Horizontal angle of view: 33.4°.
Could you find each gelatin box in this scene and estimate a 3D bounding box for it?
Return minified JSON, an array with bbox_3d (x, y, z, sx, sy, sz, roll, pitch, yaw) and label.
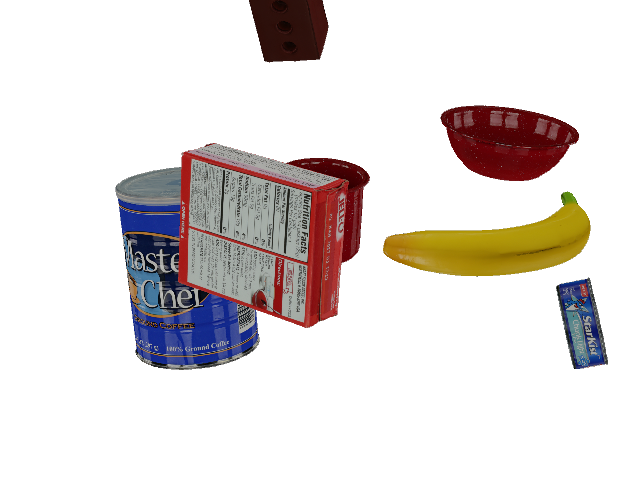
[{"bbox_3d":[-0.030,-0.004,0.543,0.089,0.073,0.030,17,24,31],"label":"gelatin box"}]

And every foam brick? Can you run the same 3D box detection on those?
[{"bbox_3d":[-0.027,-0.201,0.927,0.053,0.051,0.078,-1,-41,13],"label":"foam brick"}]

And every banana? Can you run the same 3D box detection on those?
[{"bbox_3d":[0.145,0.002,0.833,0.197,0.037,0.070,-12,24,-30],"label":"banana"}]

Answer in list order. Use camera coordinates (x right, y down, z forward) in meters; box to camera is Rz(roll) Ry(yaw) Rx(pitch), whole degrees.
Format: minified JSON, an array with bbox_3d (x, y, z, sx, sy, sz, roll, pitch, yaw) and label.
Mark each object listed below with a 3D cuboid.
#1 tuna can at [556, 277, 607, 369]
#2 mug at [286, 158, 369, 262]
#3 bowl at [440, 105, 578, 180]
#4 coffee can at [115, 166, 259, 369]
[{"bbox_3d":[0.254,0.081,1.036,0.034,0.086,0.086,-12,-3,13],"label":"tuna can"},{"bbox_3d":[-0.012,-0.028,1.050,0.117,0.081,0.093,4,25,3],"label":"mug"},{"bbox_3d":[0.218,-0.111,1.254,0.162,0.055,0.162,5,23,-2],"label":"bowl"},{"bbox_3d":[-0.105,0.019,0.857,0.103,0.140,0.103,-4,16,1],"label":"coffee can"}]
